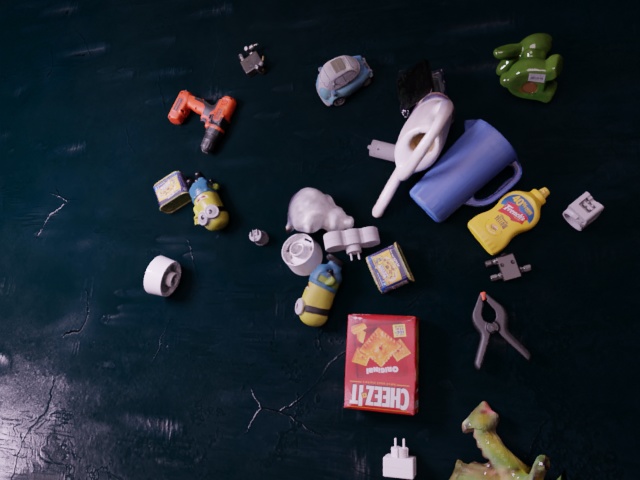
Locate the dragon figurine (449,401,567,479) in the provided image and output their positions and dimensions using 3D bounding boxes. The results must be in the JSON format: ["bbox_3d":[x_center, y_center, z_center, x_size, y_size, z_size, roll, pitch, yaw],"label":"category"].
[{"bbox_3d":[0.371,0.546,1.044,0.241,0.121,0.416,-10,70,34],"label":"dragon figurine"}]

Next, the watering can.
[{"bbox_3d":[0.227,-0.216,1.249,0.104,0.340,0.229,31,48,-1],"label":"watering can"}]

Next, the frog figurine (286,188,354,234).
[{"bbox_3d":[0.004,-0.066,1.303,0.160,0.140,0.120,10,118,24],"label":"frog figurine"}]
